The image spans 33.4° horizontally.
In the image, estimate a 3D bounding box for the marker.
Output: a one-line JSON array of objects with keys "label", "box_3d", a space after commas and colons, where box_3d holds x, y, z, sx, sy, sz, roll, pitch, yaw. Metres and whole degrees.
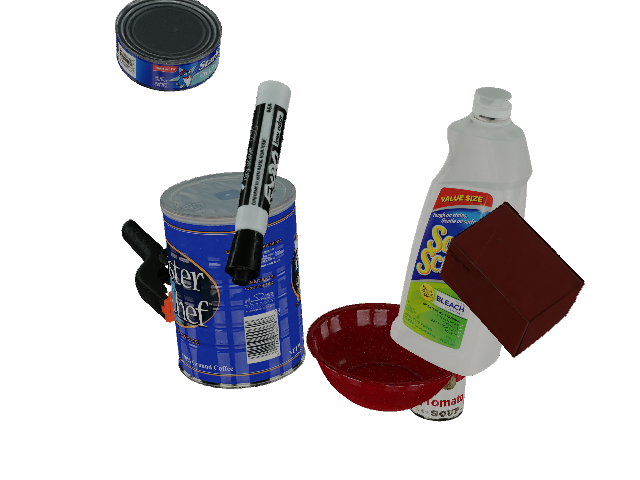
[{"label": "marker", "box_3d": [-0.034, -0.032, 0.583, 0.020, 0.121, 0.020, 7, -24, 3]}]

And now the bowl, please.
[{"label": "bowl", "box_3d": [0.065, 0.123, 1.070, 0.162, 0.055, 0.162, 2, 25, -1]}]

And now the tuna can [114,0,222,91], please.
[{"label": "tuna can", "box_3d": [-0.124, -0.161, 0.870, 0.086, 0.086, 0.034, 0, -40, -10]}]

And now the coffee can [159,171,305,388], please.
[{"label": "coffee can", "box_3d": [-0.066, 0.029, 0.827, 0.103, 0.140, 0.103, -3, 22, 1]}]

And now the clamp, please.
[{"label": "clamp", "box_3d": [-0.148, 0.023, 1.148, 0.120, 0.039, 0.171, -13, 38, -7]}]

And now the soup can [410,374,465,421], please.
[{"label": "soup can", "box_3d": [0.139, 0.153, 1.260, 0.068, 0.102, 0.068, 1, 21, -1]}]

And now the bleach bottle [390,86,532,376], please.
[{"label": "bleach bottle", "box_3d": [0.123, -0.011, 0.916, 0.103, 0.251, 0.067, 27, 36, 35]}]

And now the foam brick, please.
[{"label": "foam brick", "box_3d": [0.125, 0.025, 0.703, 0.051, 0.078, 0.053, -32, -24, -20]}]
